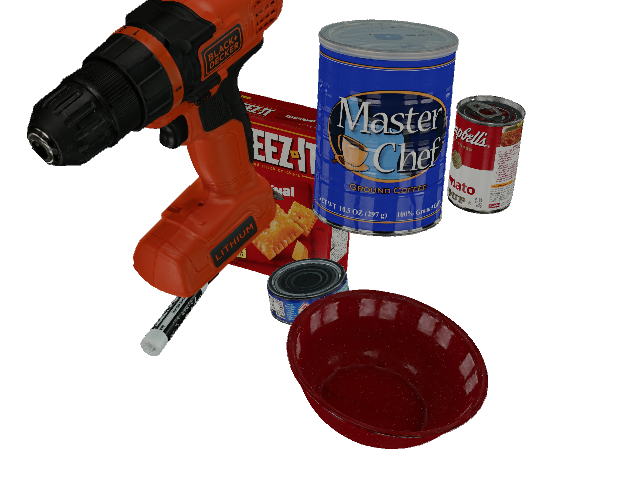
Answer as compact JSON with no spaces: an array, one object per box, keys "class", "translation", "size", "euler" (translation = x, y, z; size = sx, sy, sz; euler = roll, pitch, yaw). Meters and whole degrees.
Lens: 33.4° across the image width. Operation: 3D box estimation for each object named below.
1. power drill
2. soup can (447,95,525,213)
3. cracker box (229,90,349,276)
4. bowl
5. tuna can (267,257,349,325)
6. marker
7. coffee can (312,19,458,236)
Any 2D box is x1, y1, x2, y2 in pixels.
[{"class":"power drill","translation":[-0.086,-0.054,0.638],"size":[0.057,0.188,0.184],"euler":[30,54,25]},{"class":"soup can","translation":[0.166,-0.087,1.079],"size":[0.068,0.102,0.068],"euler":[2,31,-1]},{"class":"cracker box","translation":[-0.047,-0.058,1.307],"size":[0.164,0.214,0.072],"euler":[16,33,21]},{"class":"bowl","translation":[0.048,0.112,0.847],"size":[0.162,0.055,0.162],"euler":[8,37,-7]},{"class":"tuna can","translation":[-0.012,0.052,1.114],"size":[0.086,0.034,0.086],"euler":[-7,27,3]},{"class":"marker","translation":[-0.121,0.056,0.942],"size":[0.020,0.020,0.121],"euler":[0,36,28]},{"class":"coffee can","translation":[0.047,-0.087,0.808],"size":[0.103,0.140,0.103],"euler":[2,24,-1]}]
